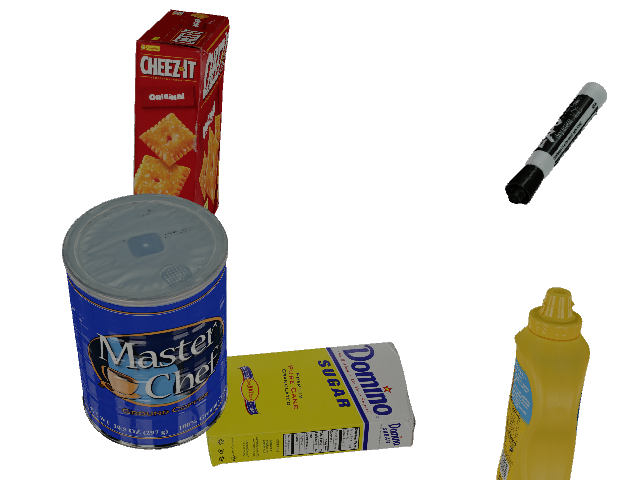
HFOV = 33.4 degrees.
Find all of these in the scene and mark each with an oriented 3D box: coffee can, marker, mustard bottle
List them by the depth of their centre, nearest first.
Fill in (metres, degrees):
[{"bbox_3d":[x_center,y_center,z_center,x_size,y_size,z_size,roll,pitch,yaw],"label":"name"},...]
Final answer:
[{"bbox_3d":[-0.112,0.054,0.709,0.103,0.140,0.103,2,40,-2],"label":"coffee can"},{"bbox_3d":[0.162,-0.067,0.736,0.020,0.020,0.121,0,41,50],"label":"marker"},{"bbox_3d":[0.179,0.129,0.857,0.058,0.192,0.096,3,20,2],"label":"mustard bottle"}]

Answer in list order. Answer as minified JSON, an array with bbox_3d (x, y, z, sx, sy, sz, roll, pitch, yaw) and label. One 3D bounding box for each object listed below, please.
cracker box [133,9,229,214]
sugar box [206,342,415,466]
[{"bbox_3d":[-0.139,-0.111,1.080,0.072,0.214,0.164,6,23,1],"label":"cracker box"},{"bbox_3d":[-0.013,0.140,0.927,0.176,0.048,0.093,-7,43,-5],"label":"sugar box"}]
